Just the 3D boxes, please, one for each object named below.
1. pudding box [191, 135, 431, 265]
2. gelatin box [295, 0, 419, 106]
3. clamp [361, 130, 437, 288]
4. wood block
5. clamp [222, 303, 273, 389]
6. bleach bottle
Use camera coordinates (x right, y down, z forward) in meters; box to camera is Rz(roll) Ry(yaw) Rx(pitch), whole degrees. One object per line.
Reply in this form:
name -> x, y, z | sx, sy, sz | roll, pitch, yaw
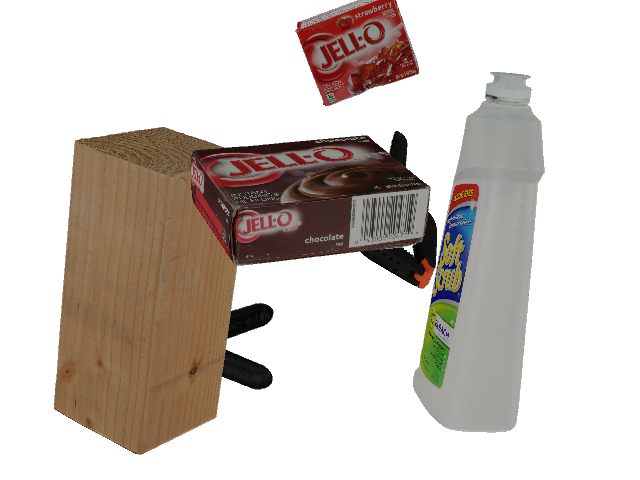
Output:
pudding box -> -0.008, -0.025, 0.596 | 0.113, 0.039, 0.090 | -5, 26, -20
gelatin box -> 0.032, -0.165, 0.919 | 0.089, 0.073, 0.030 | -18, 24, 11
clamp -> 0.055, -0.033, 1.164 | 0.164, 0.210, 0.036 | -11, -37, -20
wood block -> -0.121, 0.033, 0.764 | 0.090, 0.206, 0.090 | 21, 22, 30
clamp -> -0.123, 0.095, 1.047 | 0.171, 0.039, 0.120 | 8, 26, 4
bleach bottle -> 0.118, 0.005, 0.771 | 0.068, 0.251, 0.102 | 3, 14, -9
